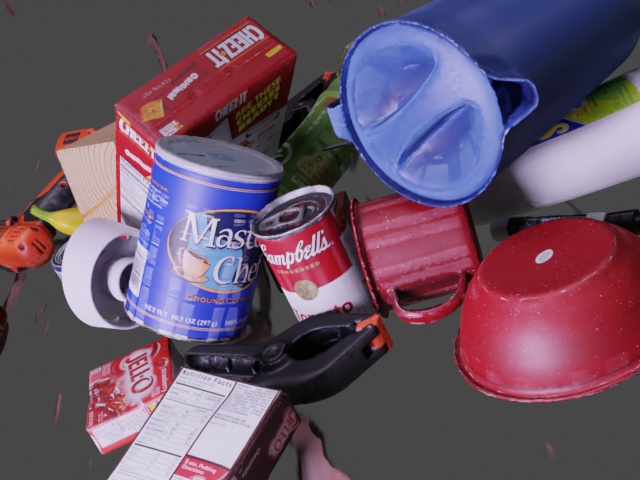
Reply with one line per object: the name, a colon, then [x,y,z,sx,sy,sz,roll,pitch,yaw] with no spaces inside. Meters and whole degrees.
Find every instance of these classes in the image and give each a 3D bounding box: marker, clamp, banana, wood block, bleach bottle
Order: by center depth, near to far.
clamp: [-0.032,0.101,0.761,0.172,0.039,0.120,-20,37,21]
marker: [0.183,-0.010,0.791,0.121,0.020,0.020,-3,34,39]
bleach bottle: [0.162,-0.056,0.849,0.251,0.068,0.102,-23,23,12]
wood block: [-0.168,-0.098,1.158,0.091,0.090,0.205,-3,24,37]
clamp: [-0.023,-0.130,1.187,0.165,0.036,0.209,-17,26,21]
banana: [-0.226,-0.052,1.194,0.037,0.069,0.197,-25,8,48]

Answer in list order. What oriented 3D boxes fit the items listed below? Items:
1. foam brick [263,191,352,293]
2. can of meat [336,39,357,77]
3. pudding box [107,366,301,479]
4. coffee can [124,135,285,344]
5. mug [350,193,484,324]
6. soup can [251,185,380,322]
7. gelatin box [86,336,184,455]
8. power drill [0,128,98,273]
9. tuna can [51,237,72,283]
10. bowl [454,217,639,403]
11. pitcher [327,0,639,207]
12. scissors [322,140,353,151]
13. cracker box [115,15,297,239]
foam brick: [-0.006,0.001,0.907,0.078,0.051,0.053,-18,26,16]
can of meat: [0.062,-0.159,1.107,0.057,0.084,0.102,-17,27,18]
pudding box: [-0.078,0.141,0.690,0.090,0.039,0.113,8,50,37]
coffee can: [-0.093,-0.002,0.853,0.102,0.140,0.103,13,16,-4]
mug: [0.075,0.012,0.779,0.081,0.093,0.117,-15,43,10]
soup can: [-0.001,0.019,0.810,0.068,0.102,0.068,-21,26,10]
gelatin box: [-0.143,0.119,0.837,0.073,0.030,0.089,-25,26,2]
power drill: [-0.325,-0.043,1.245,0.185,0.057,0.187,2,52,49]
tuna can: [-0.235,0.016,1.110,0.086,0.033,0.086,-21,26,11]
bowl: [0.155,0.033,0.696,0.162,0.055,0.162,-21,25,10]
pitcher: [0.128,-0.133,0.789,0.149,0.145,0.242,39,48,18]
scissors: [0.104,-0.116,0.935,0.202,0.016,0.096,-6,32,34]
cracker box: [-0.112,-0.083,0.995,0.072,0.214,0.164,40,60,16]
